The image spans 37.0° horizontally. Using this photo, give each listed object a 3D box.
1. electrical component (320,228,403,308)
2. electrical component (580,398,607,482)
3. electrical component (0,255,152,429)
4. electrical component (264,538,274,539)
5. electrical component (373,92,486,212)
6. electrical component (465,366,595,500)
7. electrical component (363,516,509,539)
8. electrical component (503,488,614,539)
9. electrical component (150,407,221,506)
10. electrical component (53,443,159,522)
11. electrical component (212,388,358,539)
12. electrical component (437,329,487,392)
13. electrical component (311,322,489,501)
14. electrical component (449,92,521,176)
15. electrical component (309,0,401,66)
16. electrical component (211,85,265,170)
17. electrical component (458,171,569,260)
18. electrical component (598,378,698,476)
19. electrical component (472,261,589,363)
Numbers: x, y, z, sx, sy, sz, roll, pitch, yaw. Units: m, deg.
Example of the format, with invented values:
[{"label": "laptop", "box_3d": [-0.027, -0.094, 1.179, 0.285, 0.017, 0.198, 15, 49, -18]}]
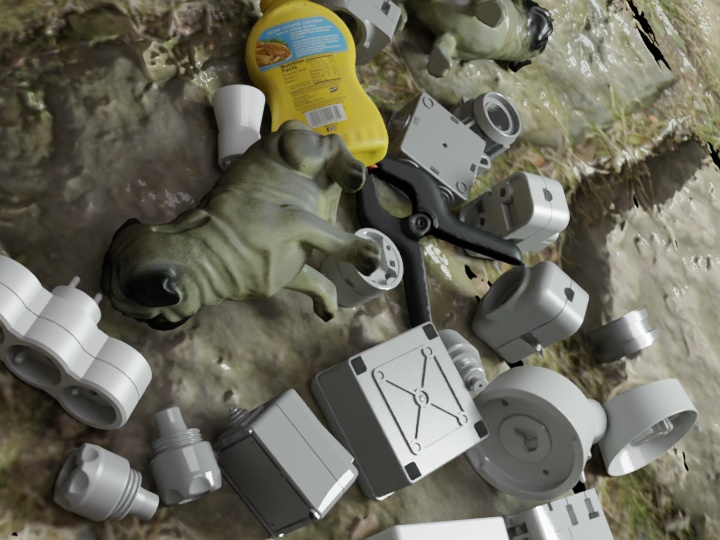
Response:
[{"label": "electrical component", "box_3d": [0.000, 0.000, 0.896, 0.055, 0.047, 0.055, 21, 54, -31]}, {"label": "electrical component", "box_3d": [0.186, 0.153, 0.971, 0.077, 0.044, 0.079, 9, 60, -38]}, {"label": "electrical component", "box_3d": [-0.195, 0.036, 0.703, 0.138, 0.052, 0.073, 40, 46, -16]}, {"label": "electrical component", "box_3d": [-0.073, 0.230, 0.695, 0.059, 0.054, 0.095, -8, 72, -43]}, {"label": "electrical component", "box_3d": [0.066, -0.107, 1.016, 0.100, 0.048, 0.099, 36, 50, -18]}, {"label": "electrical component", "box_3d": [0.146, 0.132, 0.907, 0.108, 0.108, 0.060, 53, 38, -3]}, {"label": "electrical component", "box_3d": [0.037, 0.217, 0.760, 0.109, 0.109, 0.056, 6, 60, -39]}, {"label": "electrical component", "box_3d": [0.166, 0.225, 0.907, 0.089, 0.050, 0.055, -4, 69, -43]}, {"label": "electrical component", "box_3d": [-0.121, 0.124, 0.723, 0.043, 0.043, 0.062, -7, 70, -43]}, {"label": "electrical component", "box_3d": [-0.158, 0.139, 0.682, 0.062, 0.043, 0.043, 31, 49, -25]}, {"label": "electrical component", "box_3d": [-0.057, 0.130, 0.762, 0.096, 0.062, 0.061, 52, 44, -4]}, {"label": "electrical component", "box_3d": [0.083, 0.080, 0.905, 0.040, 0.040, 0.078, 24, 10, -29]}, {"label": "electrical component", "box_3d": [0.033, 0.110, 0.854, 0.109, 0.056, 0.108, -21, 81, -45]}, {"label": "electrical component", "box_3d": [0.123, -0.142, 1.079, 0.058, 0.057, 0.078, 11, 60, -37]}, {"label": "electrical component", "box_3d": [-0.013, -0.244, 1.024, 0.089, 0.050, 0.055, 36, 47, -20]}, {"label": "electrical component", "box_3d": [-0.099, -0.113, 0.882, 0.044, 0.044, 0.065, 13, 63, -36]}, {"label": "electrical component", "box_3d": [0.148, -0.048, 1.018, 0.059, 0.095, 0.053, 9, 61, -37]}, {"label": "electrical component", "box_3d": [0.267, 0.145, 1.012, 0.099, 0.099, 0.064, 0, 60, -41]}, {"label": "electrical component", "box_3d": [0.150, 0.036, 0.971, 0.059, 0.095, 0.053, 40, 46, -16]}]
